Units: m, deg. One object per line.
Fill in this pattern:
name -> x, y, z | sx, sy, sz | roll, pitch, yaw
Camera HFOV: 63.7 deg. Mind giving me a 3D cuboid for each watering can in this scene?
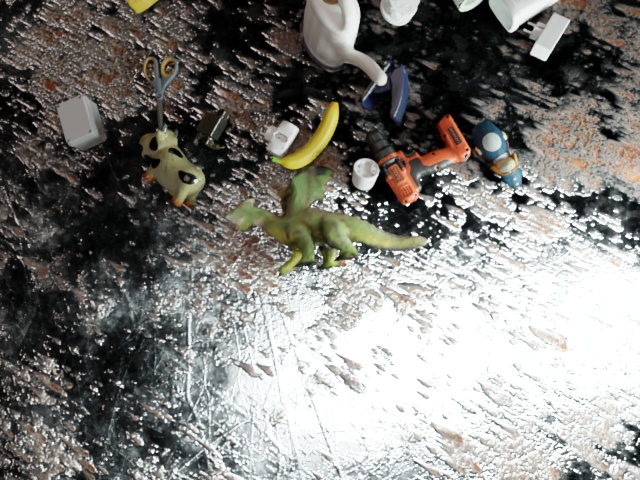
watering can -> 0.039, -0.437, 1.102 | 0.104, 0.221, 0.351 | -19, 79, -12

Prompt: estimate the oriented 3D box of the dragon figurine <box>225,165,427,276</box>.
dragon figurine -> 0.003, -0.056, 1.111 | 0.410, 0.120, 0.246 | -10, 72, -2
